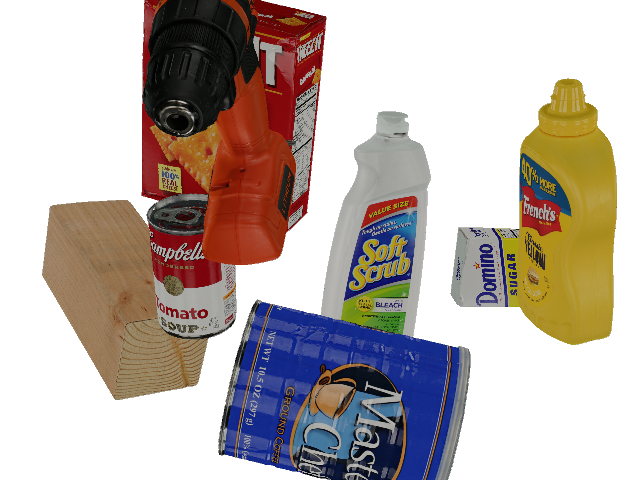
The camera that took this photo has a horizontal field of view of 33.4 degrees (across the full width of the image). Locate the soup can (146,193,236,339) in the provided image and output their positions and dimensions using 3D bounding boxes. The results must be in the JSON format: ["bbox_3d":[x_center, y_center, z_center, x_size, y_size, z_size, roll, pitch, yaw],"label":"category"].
[{"bbox_3d":[-0.105,0.021,0.876,0.068,0.102,0.068,0,29,0],"label":"soup can"}]

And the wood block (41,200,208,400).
[{"bbox_3d":[-0.196,0.051,1.054,0.090,0.091,0.206,-6,35,-33],"label":"wood block"}]

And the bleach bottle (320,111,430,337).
[{"bbox_3d":[0.052,-0.002,1.052,0.102,0.251,0.068,2,18,-8],"label":"bleach bottle"}]

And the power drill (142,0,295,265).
[{"bbox_3d":[-0.055,-0.075,0.628,0.057,0.184,0.188,1,-44,7],"label":"power drill"}]

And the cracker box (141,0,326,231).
[{"bbox_3d":[-0.090,-0.126,1.040,0.164,0.214,0.072,17,33,17],"label":"cracker box"}]

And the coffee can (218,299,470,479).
[{"bbox_3d":[0.016,0.103,0.682,0.140,0.103,0.103,13,1,3],"label":"coffee can"}]

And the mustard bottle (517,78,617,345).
[{"bbox_3d":[0.181,-0.025,0.787,0.058,0.192,0.096,-11,28,-12],"label":"mustard bottle"}]

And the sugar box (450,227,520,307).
[{"bbox_3d":[0.252,0.034,1.301,0.176,0.093,0.048,-1,21,-9],"label":"sugar box"}]
